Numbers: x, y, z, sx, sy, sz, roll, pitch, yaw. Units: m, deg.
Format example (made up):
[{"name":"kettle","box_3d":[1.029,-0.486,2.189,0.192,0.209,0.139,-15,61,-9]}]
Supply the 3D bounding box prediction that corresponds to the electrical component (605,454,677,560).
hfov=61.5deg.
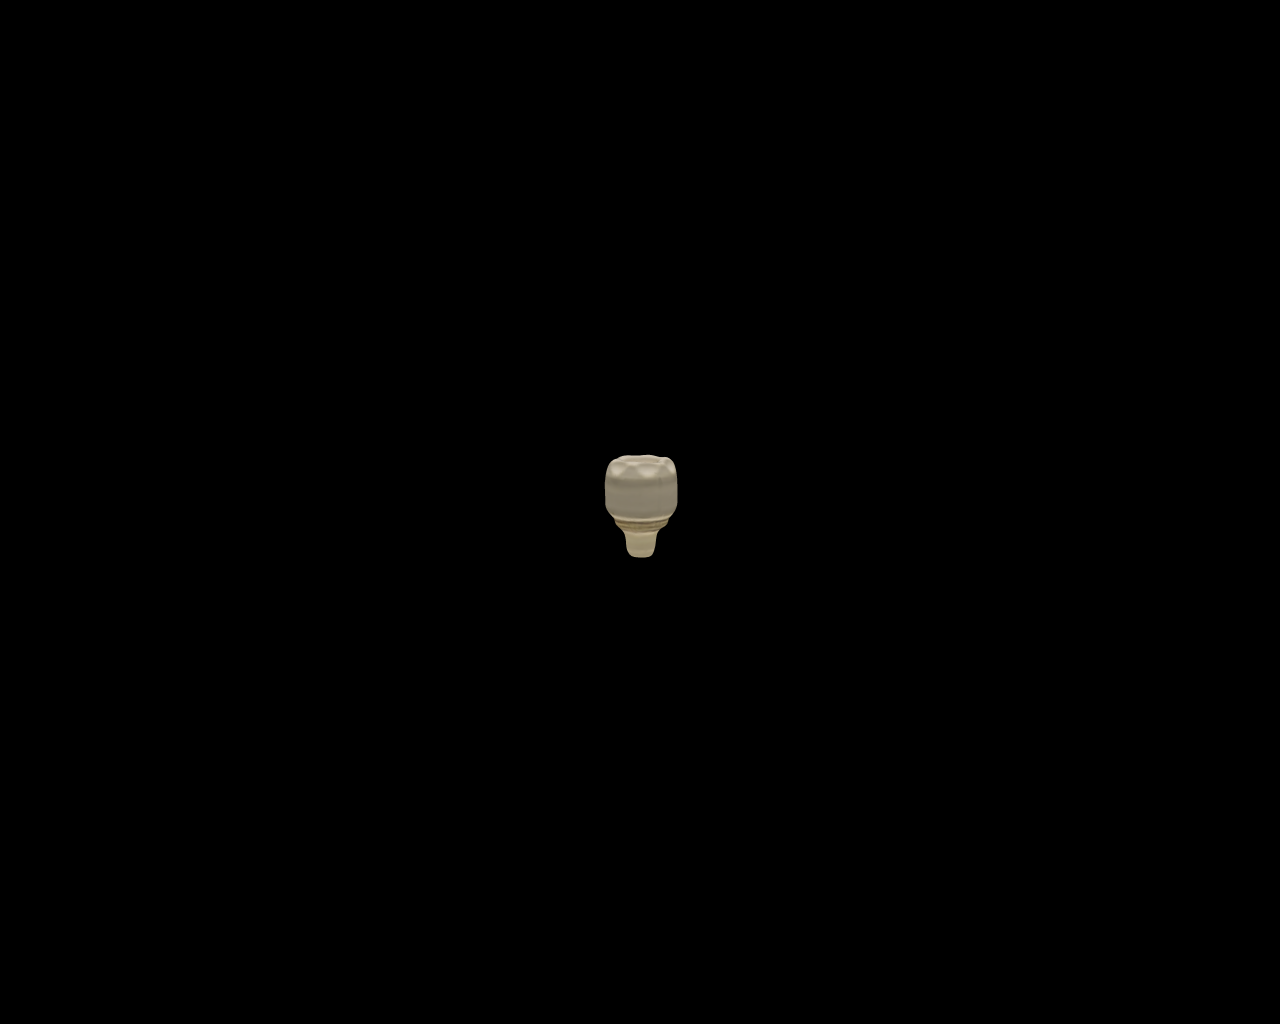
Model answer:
[{"name":"electrical component","box_3d":[0.001,-0.003,0.650,0.043,0.062,0.043,0,11,0]}]
